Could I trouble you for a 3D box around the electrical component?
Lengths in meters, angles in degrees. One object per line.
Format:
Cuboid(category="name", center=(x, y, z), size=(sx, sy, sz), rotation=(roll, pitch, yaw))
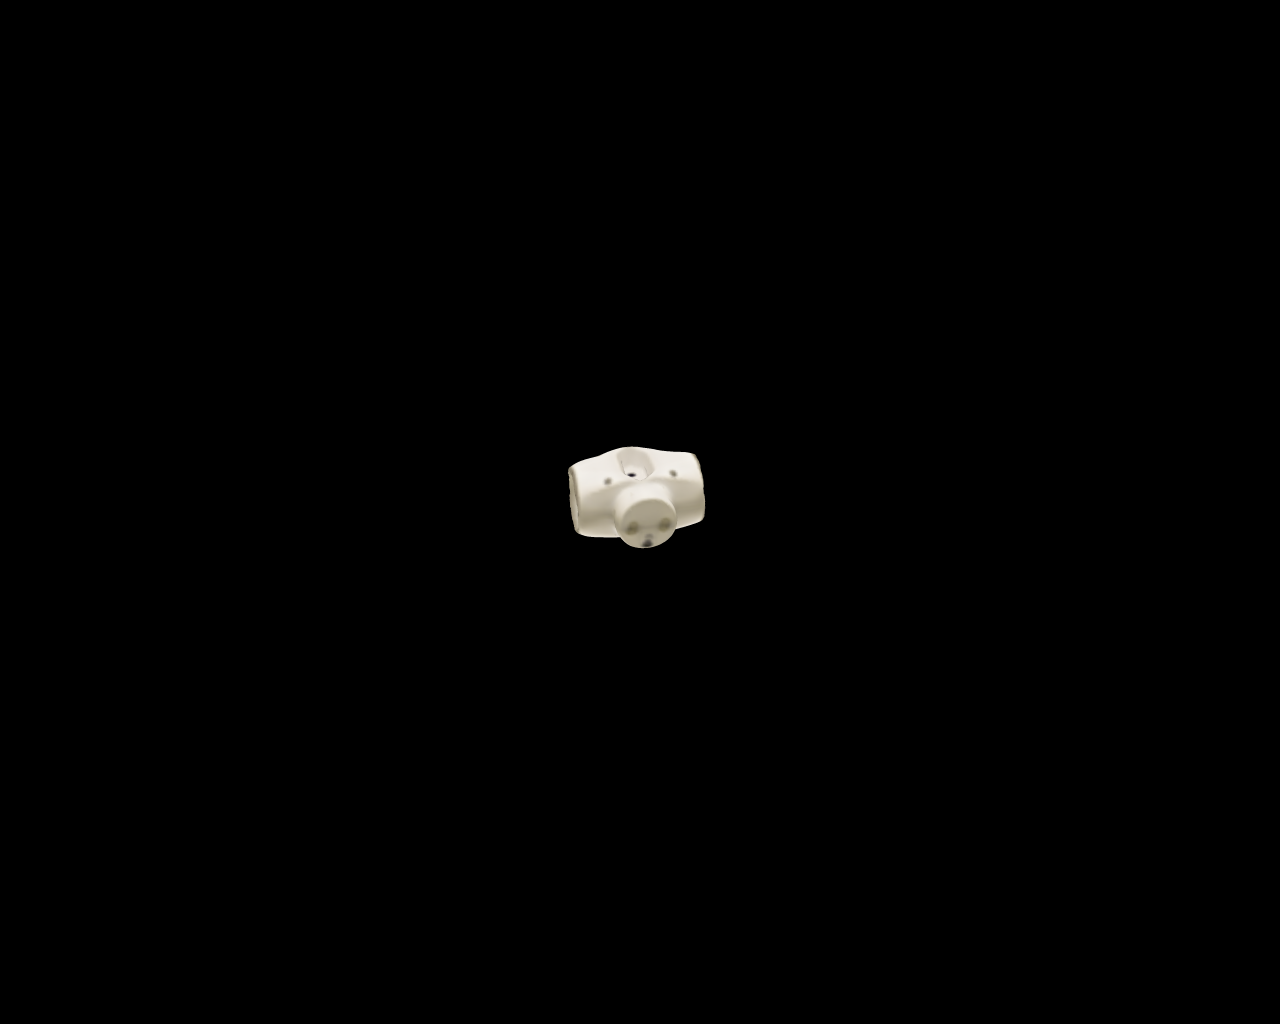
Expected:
Cuboid(category="electrical component", center=(0.001, -0.003, 0.650), size=(0.077, 0.043, 0.079), rotation=(-6, 32, -9))
